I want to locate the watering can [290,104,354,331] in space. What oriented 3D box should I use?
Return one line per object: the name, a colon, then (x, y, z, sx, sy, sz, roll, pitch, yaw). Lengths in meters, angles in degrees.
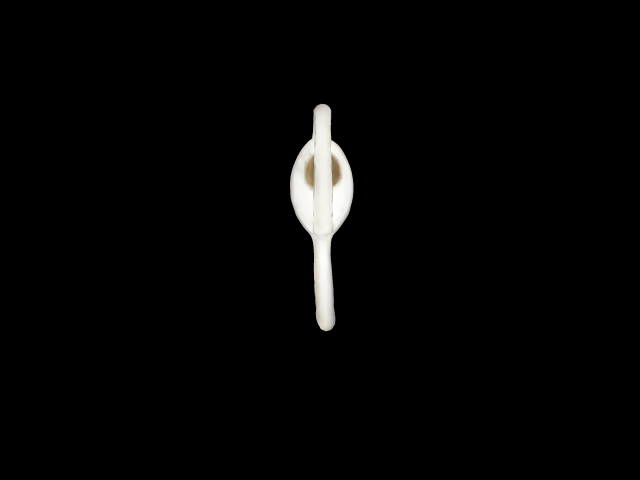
watering can: (0.003, -0.043, 0.850, 0.104, 0.347, 0.224, 0, 1, 0)
